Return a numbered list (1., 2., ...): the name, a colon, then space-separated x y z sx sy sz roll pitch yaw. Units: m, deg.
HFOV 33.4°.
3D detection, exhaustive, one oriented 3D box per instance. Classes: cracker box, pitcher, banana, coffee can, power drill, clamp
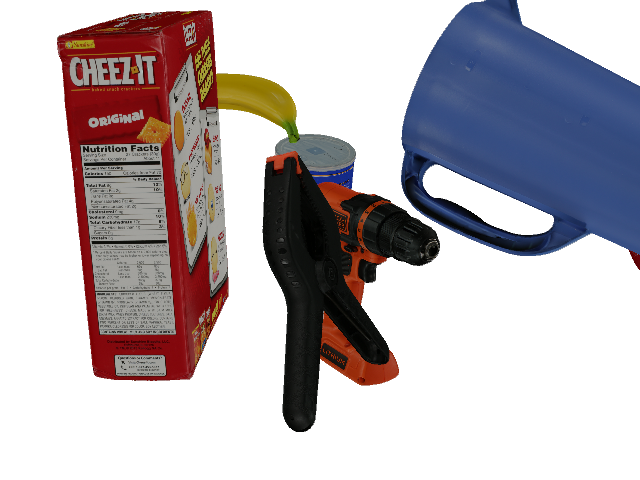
1. cracker box: -0.110 -0.036 0.701 0.072 0.214 0.164 -2 16 5
2. pitcher: 0.189 -0.068 0.828 0.243 0.149 0.144 29 46 17
3. banana: -0.105 -0.145 1.105 0.198 0.037 0.069 9 47 19
4. coffee can: -0.011 -0.053 1.376 0.103 0.140 0.103 3 28 -2
5. power drill: 0.048 0.046 1.075 0.057 0.188 0.185 -8 22 -33
6. clamp: -0.001 0.032 0.862 0.036 0.210 0.164 -11 2 28

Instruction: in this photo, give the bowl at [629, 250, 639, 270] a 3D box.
1. bowl: 0.403 0.018 1.146 0.162 0.055 0.162 -3 24 1
